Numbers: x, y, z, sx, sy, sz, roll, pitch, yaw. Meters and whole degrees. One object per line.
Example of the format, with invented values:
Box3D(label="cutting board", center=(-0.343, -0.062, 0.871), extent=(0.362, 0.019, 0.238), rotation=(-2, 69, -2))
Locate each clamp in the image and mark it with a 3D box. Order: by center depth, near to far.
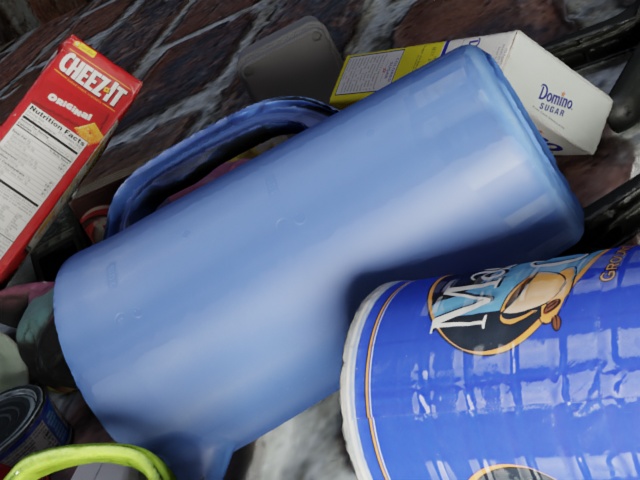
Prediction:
Box3D(label="clamp", center=(0.132, 0.004, 0.547), extent=(0.172, 0.039, 0.120), rotation=(-12, 27, 34))
Box3D(label="clamp", center=(0.239, -0.145, 0.735), extent=(0.210, 0.036, 0.164), rotation=(-31, 26, 1))

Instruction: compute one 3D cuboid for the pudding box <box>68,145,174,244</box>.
Box3D(label="pudding box", center=(-0.119, -0.018, 0.812), extent=(0.113, 0.090, 0.039), rotation=(-23, 23, 12))

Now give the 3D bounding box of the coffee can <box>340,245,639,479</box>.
Box3D(label="coffee can", center=(0.093, 0.057, 0.400), extent=(0.141, 0.103, 0.102), rotation=(-11, 28, 35))

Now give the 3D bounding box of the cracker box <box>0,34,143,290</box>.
Box3D(label="cracker box", center=(-0.233, -0.033, 0.806), extent=(0.213, 0.072, 0.164), rotation=(-59, 11, -22))

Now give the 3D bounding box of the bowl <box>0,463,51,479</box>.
Box3D(label="bowl", center=(-0.213, 0.160, 0.534), extent=(0.162, 0.055, 0.162), rotation=(-40, 8, 7))

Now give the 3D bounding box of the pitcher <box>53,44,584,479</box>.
Box3D(label="pitcher", center=(-0.004, 0.001, 0.534), extent=(0.243, 0.149, 0.145), rotation=(-30, 12, 15))

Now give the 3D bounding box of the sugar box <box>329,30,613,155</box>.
Box3D(label="sugar box", center=(0.094, -0.091, 0.706), extent=(0.176, 0.093, 0.048), rotation=(10, 75, 58))

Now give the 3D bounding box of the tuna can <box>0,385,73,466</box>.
Box3D(label="tuna can", center=(-0.201, 0.130, 0.669), extent=(0.086, 0.033, 0.086), rotation=(-24, 23, 11))
